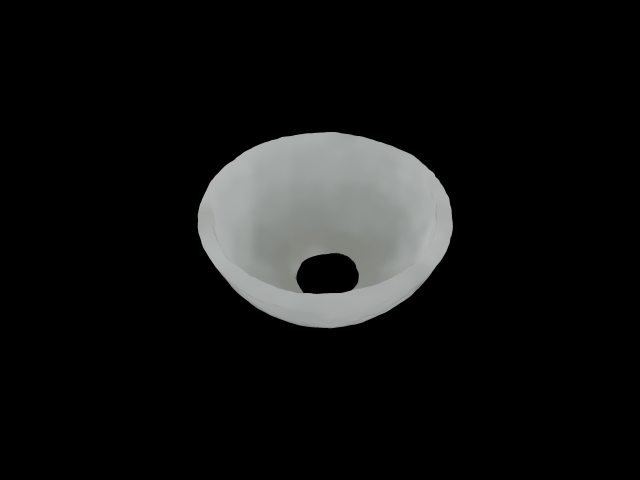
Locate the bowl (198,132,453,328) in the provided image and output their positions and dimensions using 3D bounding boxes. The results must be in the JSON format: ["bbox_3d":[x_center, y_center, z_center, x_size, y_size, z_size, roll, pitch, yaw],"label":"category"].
[{"bbox_3d":[0.004,0.001,0.400,0.167,0.075,0.167,0,46,0],"label":"bowl"}]
